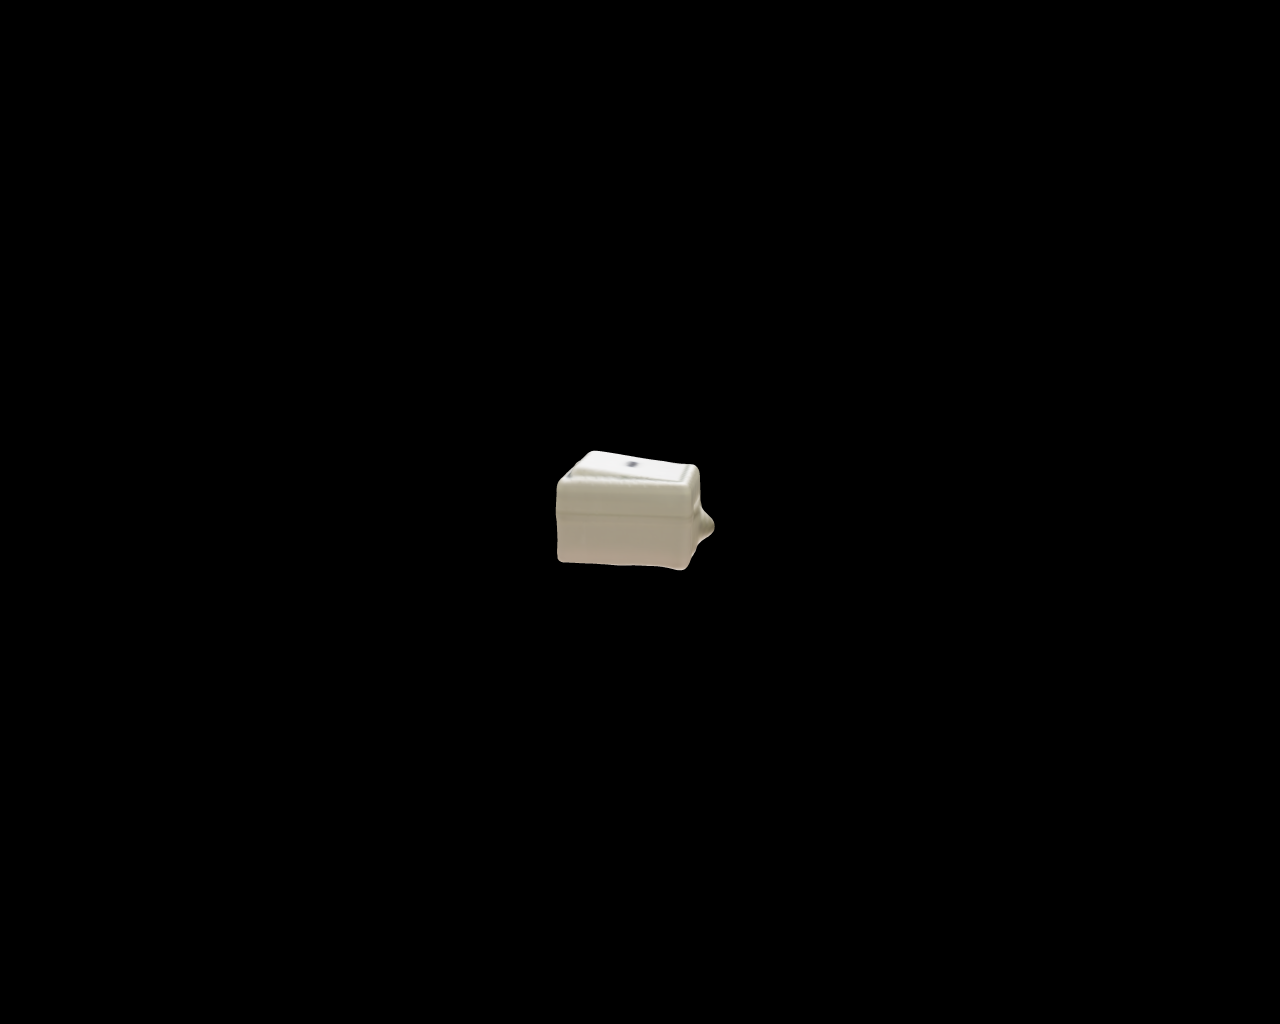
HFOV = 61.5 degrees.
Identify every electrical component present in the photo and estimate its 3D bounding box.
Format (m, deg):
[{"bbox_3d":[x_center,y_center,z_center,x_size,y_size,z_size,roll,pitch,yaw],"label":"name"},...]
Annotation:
[{"bbox_3d":[0.001,-0.003,0.650,0.096,0.061,0.062,3,16,9],"label":"electrical component"}]
